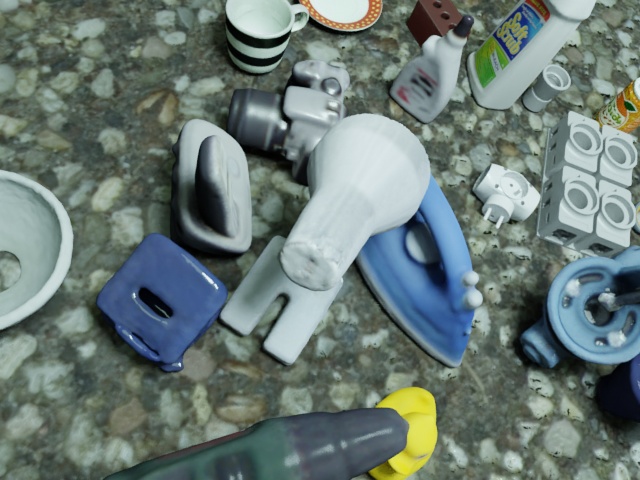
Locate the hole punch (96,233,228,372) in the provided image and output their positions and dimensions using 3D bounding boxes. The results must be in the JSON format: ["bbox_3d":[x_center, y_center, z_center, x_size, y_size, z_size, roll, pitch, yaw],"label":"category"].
[{"bbox_3d":[-0.157,0.064,0.573,0.108,0.091,0.101,39,63,3],"label":"hole punch"}]

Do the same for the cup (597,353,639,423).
[{"bbox_3d":[0.379,0.165,0.676,0.091,0.095,0.118,28,63,-2],"label":"cup"}]

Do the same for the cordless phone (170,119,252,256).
[{"bbox_3d":[-0.108,-0.075,0.593,0.094,0.185,0.147,-2,68,-16],"label":"cordless phone"}]

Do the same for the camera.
[{"bbox_3d":[-0.038,-0.157,0.694,0.137,0.100,0.143,12,65,-10],"label":"camera"}]

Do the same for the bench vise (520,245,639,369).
[{"bbox_3d":[0.339,0.046,0.645,0.121,0.219,0.208,36,63,2],"label":"bench vise"}]

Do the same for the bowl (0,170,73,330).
[{"bbox_3d":[-0.325,0.019,0.555,0.168,0.074,0.167,6,66,-13],"label":"bowl"}]

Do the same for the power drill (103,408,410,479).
[{"bbox_3d":[-0.060,0.194,0.479,0.230,0.208,0.075,-12,71,-19],"label":"power drill"}]

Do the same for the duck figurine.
[{"bbox_3d":[0.093,0.198,0.588,0.077,0.086,0.105,35,63,1],"label":"duck figurine"}]

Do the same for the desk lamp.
[{"bbox_3d":[0.005,0.002,0.575,0.118,0.213,0.203,32,63,0],"label":"desk lamp"}]

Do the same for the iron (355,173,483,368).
[{"bbox_3d":[0.122,0.011,0.644,0.119,0.141,0.258,-20,74,-22],"label":"iron"}]

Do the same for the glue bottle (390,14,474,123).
[{"bbox_3d":[0.151,-0.224,0.733,0.078,0.173,0.037,37,63,3],"label":"glue bottle"}]
